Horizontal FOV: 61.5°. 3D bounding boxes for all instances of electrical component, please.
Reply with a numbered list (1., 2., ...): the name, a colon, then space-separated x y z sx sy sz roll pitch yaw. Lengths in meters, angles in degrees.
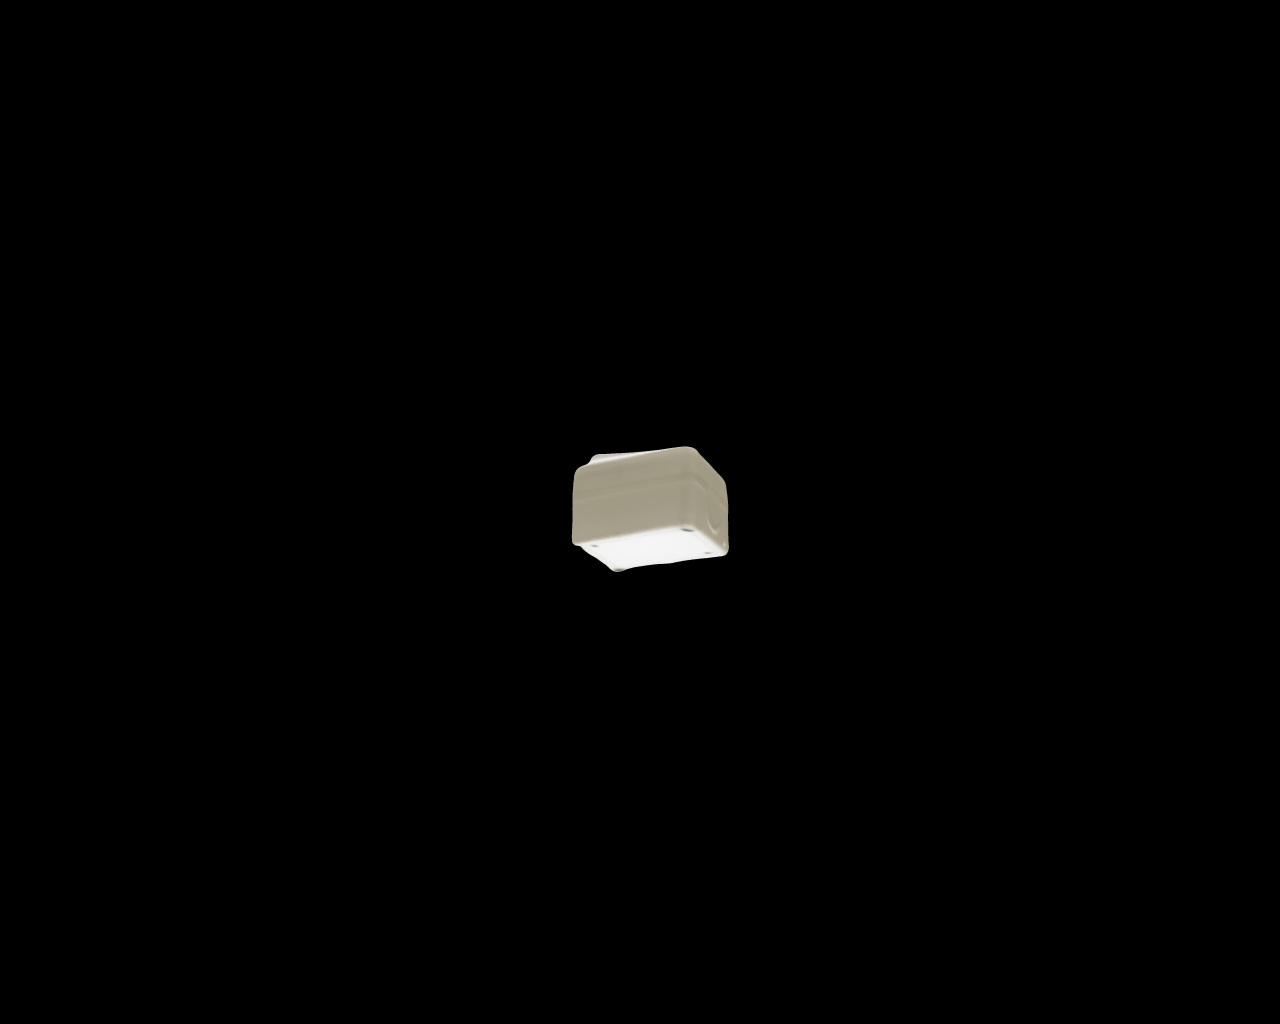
1. electrical component: 0.001 -0.003 0.650 0.096 0.061 0.061 -9 -24 22
